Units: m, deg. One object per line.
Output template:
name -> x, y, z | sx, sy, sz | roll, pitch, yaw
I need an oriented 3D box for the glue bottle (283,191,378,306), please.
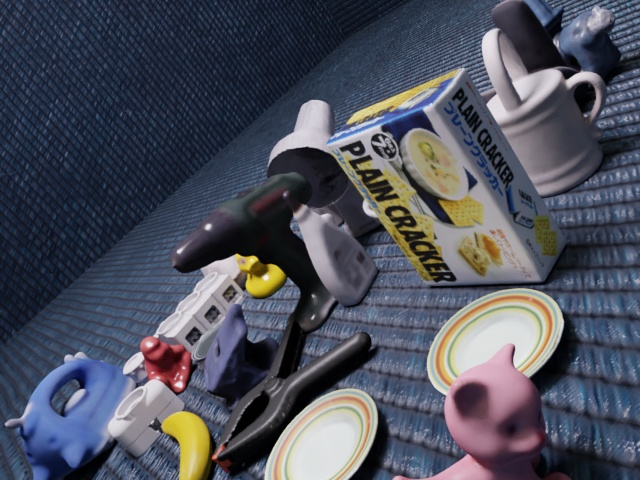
glue bottle -> 0.007, 0.003, 0.752 | 0.037, 0.173, 0.078 | -16, 29, 46

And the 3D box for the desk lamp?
desk lamp -> 0.024, -0.108, 0.905 | 0.117, 0.214, 0.203 | -26, 23, 30

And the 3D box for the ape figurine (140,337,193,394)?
ape figurine -> -0.246, 0.190, 0.897 | 0.078, 0.092, 0.076 | -48, 22, -25

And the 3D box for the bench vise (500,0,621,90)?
bench vise -> 0.333, -0.328, 0.846 | 0.206, 0.220, 0.122 | -10, 34, 53

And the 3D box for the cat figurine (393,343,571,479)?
cat figurine -> 0.103, 0.135, 0.376 | 0.128, 0.118, 0.067 | -40, 20, -4

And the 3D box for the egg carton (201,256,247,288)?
egg carton -> -0.169, 0.044, 1.119 | 0.107, 0.069, 0.150 | -48, 22, -26

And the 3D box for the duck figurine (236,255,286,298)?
duck figurine -> -0.112, 0.046, 0.993 | 0.077, 0.086, 0.104 | -42, 20, -9

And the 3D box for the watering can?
watering can -> 0.233, -0.150, 0.667 | 0.172, 0.194, 0.101 | -31, 21, 19

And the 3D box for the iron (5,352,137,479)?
iron -> -0.394, 0.260, 0.927 | 0.118, 0.142, 0.258 | -32, 21, 16

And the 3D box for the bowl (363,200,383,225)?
bowl -> 0.147, -0.063, 0.801 | 0.167, 0.075, 0.167 | -33, 20, 14

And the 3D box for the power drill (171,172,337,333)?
power drill -> -0.063, 0.023, 0.776 | 0.075, 0.209, 0.230 | -14, 31, 48

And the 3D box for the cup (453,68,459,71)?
cup -> 0.235, -0.237, 1.003 | 0.091, 0.095, 0.118 | -9, 34, 53

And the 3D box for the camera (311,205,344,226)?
camera -> 0.010, -0.093, 1.066 | 0.137, 0.101, 0.143 | -39, 20, -3

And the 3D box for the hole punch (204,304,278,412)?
hole punch -> -0.115, 0.152, 0.756 | 0.101, 0.091, 0.108 | -39, 20, -2

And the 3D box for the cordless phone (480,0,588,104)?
cordless phone -> 0.277, -0.246, 0.815 | 0.147, 0.185, 0.094 | -11, 33, 52
